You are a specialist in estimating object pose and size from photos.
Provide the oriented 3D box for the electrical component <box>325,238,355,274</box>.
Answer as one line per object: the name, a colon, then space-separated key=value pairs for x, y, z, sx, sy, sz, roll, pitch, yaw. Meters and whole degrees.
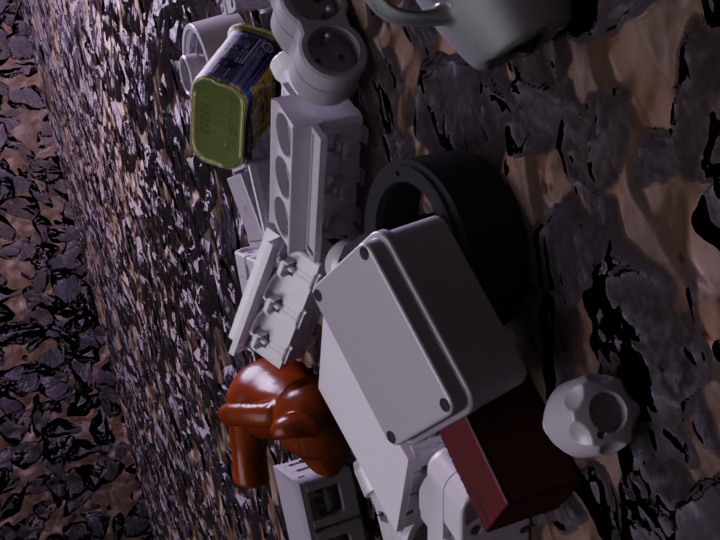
electrical component: x=0.000 y=0.000 z=0.852 sx=0.046 sy=0.040 sz=0.040 roll=33 pitch=133 yaw=54

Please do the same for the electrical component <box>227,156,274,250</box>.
electrical component: x=-0.080 y=-0.056 z=0.991 sx=0.062 sy=0.061 sz=0.096 roll=178 pitch=79 yaw=-69

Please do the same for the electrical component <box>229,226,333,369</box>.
electrical component: x=-0.063 y=0.022 z=0.949 sx=0.063 sy=0.079 sz=0.121 roll=34 pitch=122 yaw=19

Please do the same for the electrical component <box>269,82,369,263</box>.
electrical component: x=-0.034 y=-0.079 z=0.854 sx=0.121 sy=0.063 sz=0.078 roll=95 pitch=152 yaw=-42

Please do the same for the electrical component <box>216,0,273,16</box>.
electrical component: x=-0.084 y=-0.233 z=0.881 sx=0.081 sy=0.064 sz=0.042 roll=-166 pitch=63 yaw=-67

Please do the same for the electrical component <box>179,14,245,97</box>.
electrical component: x=-0.145 y=-0.197 z=1.068 sx=0.108 sy=0.060 sz=0.108 roll=166 pitch=90 yaw=-69

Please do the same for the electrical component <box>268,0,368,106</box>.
electrical component: x=-0.042 y=-0.186 z=0.819 sx=0.073 sy=0.052 sz=0.138 roll=125 pitch=128 yaw=-64

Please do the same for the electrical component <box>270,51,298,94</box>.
electrical component: x=-0.046 y=-0.154 z=0.871 sx=0.046 sy=0.040 sz=0.040 roll=65 pitch=158 yaw=11

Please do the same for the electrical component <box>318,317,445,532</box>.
electrical component: x=0.027 y=0.105 z=0.816 sx=0.089 sy=0.062 sz=0.150 roll=95 pitch=152 yaw=-43

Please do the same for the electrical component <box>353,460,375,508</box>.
electrical component: x=0.023 y=0.182 z=0.905 sx=0.043 sy=0.043 sz=0.062 roll=116 pitch=134 yaw=-60

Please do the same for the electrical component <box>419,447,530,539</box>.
electrical component: x=0.078 y=0.166 z=0.735 sx=0.059 sy=0.054 sz=0.095 roll=-134 pitch=36 yaw=-53

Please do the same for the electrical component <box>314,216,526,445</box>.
electrical component: x=0.032 y=0.036 z=0.620 sx=0.078 sy=0.057 sz=0.113 roll=-42 pitch=73 yaw=51

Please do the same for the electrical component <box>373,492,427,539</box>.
electrical component: x=0.051 y=0.212 z=0.841 sx=0.056 sy=0.050 sz=0.089 roll=163 pitch=92 yaw=-70

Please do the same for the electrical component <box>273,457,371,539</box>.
electrical component: x=-0.030 y=0.266 z=1.073 sx=0.089 sy=0.062 sz=0.150 roll=-175 pitch=72 yaw=-69

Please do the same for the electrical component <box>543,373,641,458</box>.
electrical component: x=0.120 y=0.081 z=0.584 sx=0.062 sy=0.043 sz=0.043 roll=138 pitch=116 yaw=-69

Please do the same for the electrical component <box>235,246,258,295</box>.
electrical component: x=-0.082 y=0.010 z=1.052 sx=0.095 sy=0.054 sz=0.059 roll=-159 pitch=58 yaw=-66
